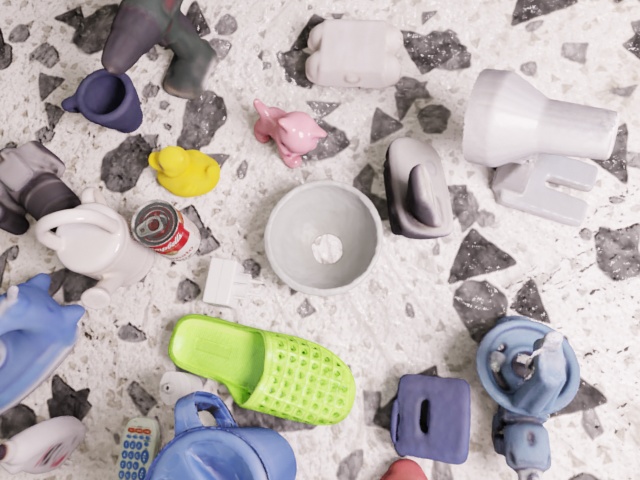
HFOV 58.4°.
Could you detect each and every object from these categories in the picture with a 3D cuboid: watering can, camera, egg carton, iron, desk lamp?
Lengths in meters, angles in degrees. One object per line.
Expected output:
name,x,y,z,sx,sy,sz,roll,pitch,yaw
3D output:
watering can,-0.309,0.007,0.792,0.101,0.194,0.172,-35,74,-3
camera,-0.444,-0.065,0.874,0.136,0.101,0.143,41,83,15
egg carton,0.053,-0.286,0.892,0.150,0.069,0.107,3,76,7
iron,-0.461,0.165,0.795,0.118,0.141,0.258,36,82,14
desk lamp,0.283,-0.122,0.748,0.203,0.214,0.118,19,78,11

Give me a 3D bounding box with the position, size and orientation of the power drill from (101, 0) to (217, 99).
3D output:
power drill,-0.229,-0.303,0.856,0.075,0.208,0.230,14,77,10

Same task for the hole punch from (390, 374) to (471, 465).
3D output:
hole punch,0.141,0.230,0.736,0.101,0.091,0.109,4,76,8

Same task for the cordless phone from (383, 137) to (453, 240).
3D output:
cordless phone,0.134,-0.084,0.770,0.094,0.185,0.147,-11,74,4

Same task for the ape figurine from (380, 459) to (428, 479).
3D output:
ape figurine,0.109,0.317,0.716,0.077,0.092,0.076,13,77,10

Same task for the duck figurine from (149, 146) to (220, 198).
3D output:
duck figurine,-0.208,-0.111,0.867,0.104,0.086,0.077,8,76,9

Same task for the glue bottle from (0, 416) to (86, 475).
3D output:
glue bottle,-0.375,0.270,0.741,0.037,0.173,0.078,31,81,14

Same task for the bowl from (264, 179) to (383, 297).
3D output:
bowl,0.008,0.003,0.819,0.167,0.075,0.167,-2,75,6

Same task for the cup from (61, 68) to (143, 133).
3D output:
cup,-0.332,-0.206,0.901,0.117,0.095,0.091,-11,74,4

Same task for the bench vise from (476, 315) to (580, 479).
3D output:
bench vise,0.259,0.183,0.668,0.121,0.220,0.207,-16,74,2

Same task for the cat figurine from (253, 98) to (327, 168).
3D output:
cat figurine,-0.049,-0.165,0.847,0.127,0.118,0.067,40,83,14
